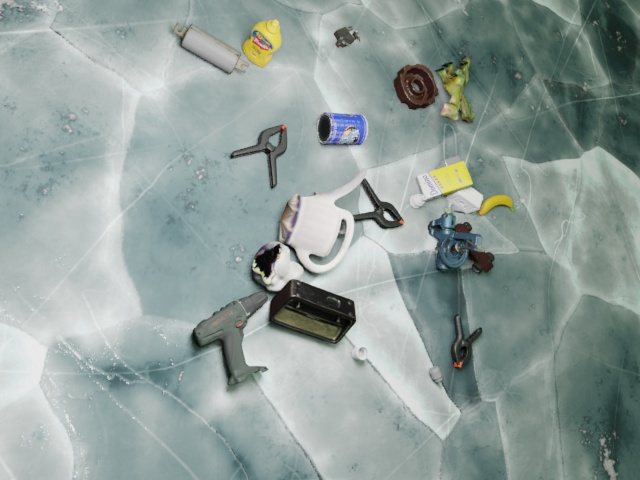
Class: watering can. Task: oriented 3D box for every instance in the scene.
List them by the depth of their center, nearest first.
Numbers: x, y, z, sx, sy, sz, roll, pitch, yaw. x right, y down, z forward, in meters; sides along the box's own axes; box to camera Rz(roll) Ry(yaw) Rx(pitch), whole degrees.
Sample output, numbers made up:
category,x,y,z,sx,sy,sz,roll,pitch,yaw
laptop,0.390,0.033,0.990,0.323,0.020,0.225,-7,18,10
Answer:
category,x,y,z,sx,sy,sz,roll,pitch,yaw
watering can,0.005,-0.078,1.542,0.224,0.349,0.104,18,-3,-14

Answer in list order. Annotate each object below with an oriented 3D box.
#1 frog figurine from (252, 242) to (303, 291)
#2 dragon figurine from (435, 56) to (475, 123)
category,x,y,z,sx,sy,sz,roll,pitch,yaw
frog figurine,-0.116,0.081,1.487,0.122,0.139,0.158,-8,-20,27
dragon figurine,0.553,-0.576,2.018,0.122,0.239,0.417,-5,23,37
